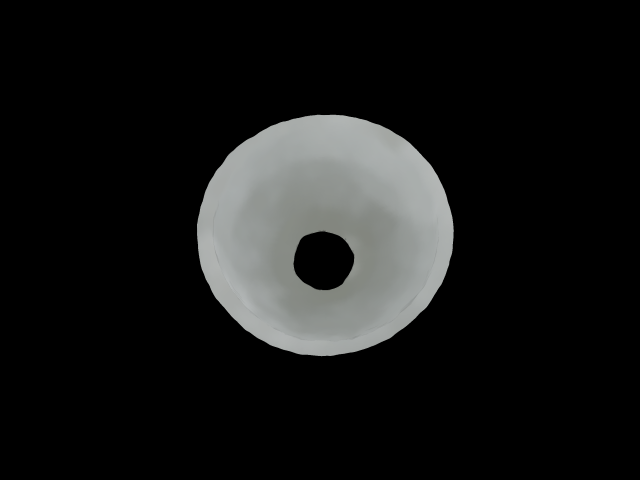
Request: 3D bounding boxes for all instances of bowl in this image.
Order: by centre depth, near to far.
[{"bbox_3d":[0.004,0.001,0.400,0.167,0.075,0.167,0,69,0],"label":"bowl"}]
